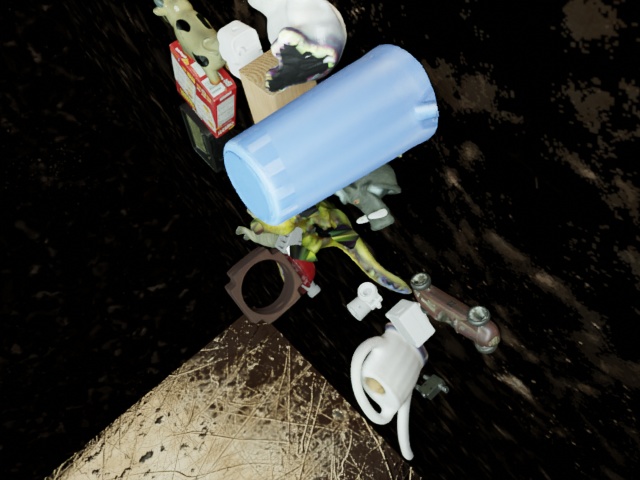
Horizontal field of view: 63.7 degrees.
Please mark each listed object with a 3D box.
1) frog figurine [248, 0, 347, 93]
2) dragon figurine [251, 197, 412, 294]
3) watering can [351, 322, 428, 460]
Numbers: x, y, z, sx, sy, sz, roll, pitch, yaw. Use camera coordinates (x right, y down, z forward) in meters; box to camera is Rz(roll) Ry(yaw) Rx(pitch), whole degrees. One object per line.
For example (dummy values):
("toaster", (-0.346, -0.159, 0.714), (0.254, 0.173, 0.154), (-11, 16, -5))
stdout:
("frog figurine", (-0.031, -0.293, 0.676), (0.122, 0.162, 0.135), (-7, -19, 3))
("dragon figurine", (0.003, -0.051, 1.016), (0.408, 0.120, 0.248), (33, 25, -13))
("watering can", (0.185, 0.352, 1.247), (0.104, 0.342, 0.228), (0, 40, 46))
